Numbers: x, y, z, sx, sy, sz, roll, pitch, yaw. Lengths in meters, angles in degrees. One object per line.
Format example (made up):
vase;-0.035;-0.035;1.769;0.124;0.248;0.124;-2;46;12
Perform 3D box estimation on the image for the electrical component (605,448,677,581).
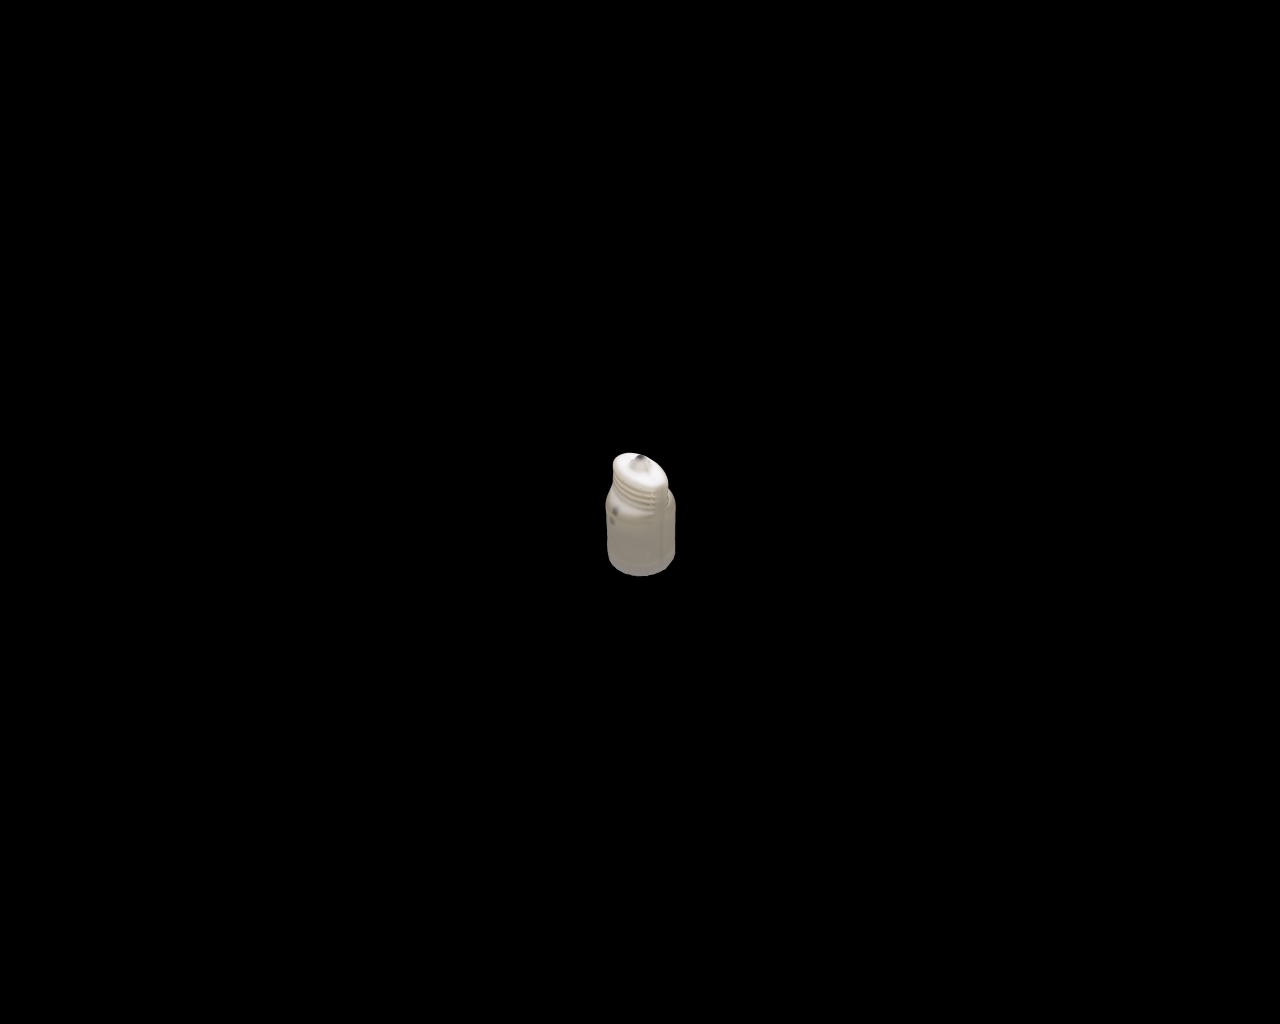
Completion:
electrical component;0.001;-0.003;0.650;0.043;0.080;0.043;0;39;0
